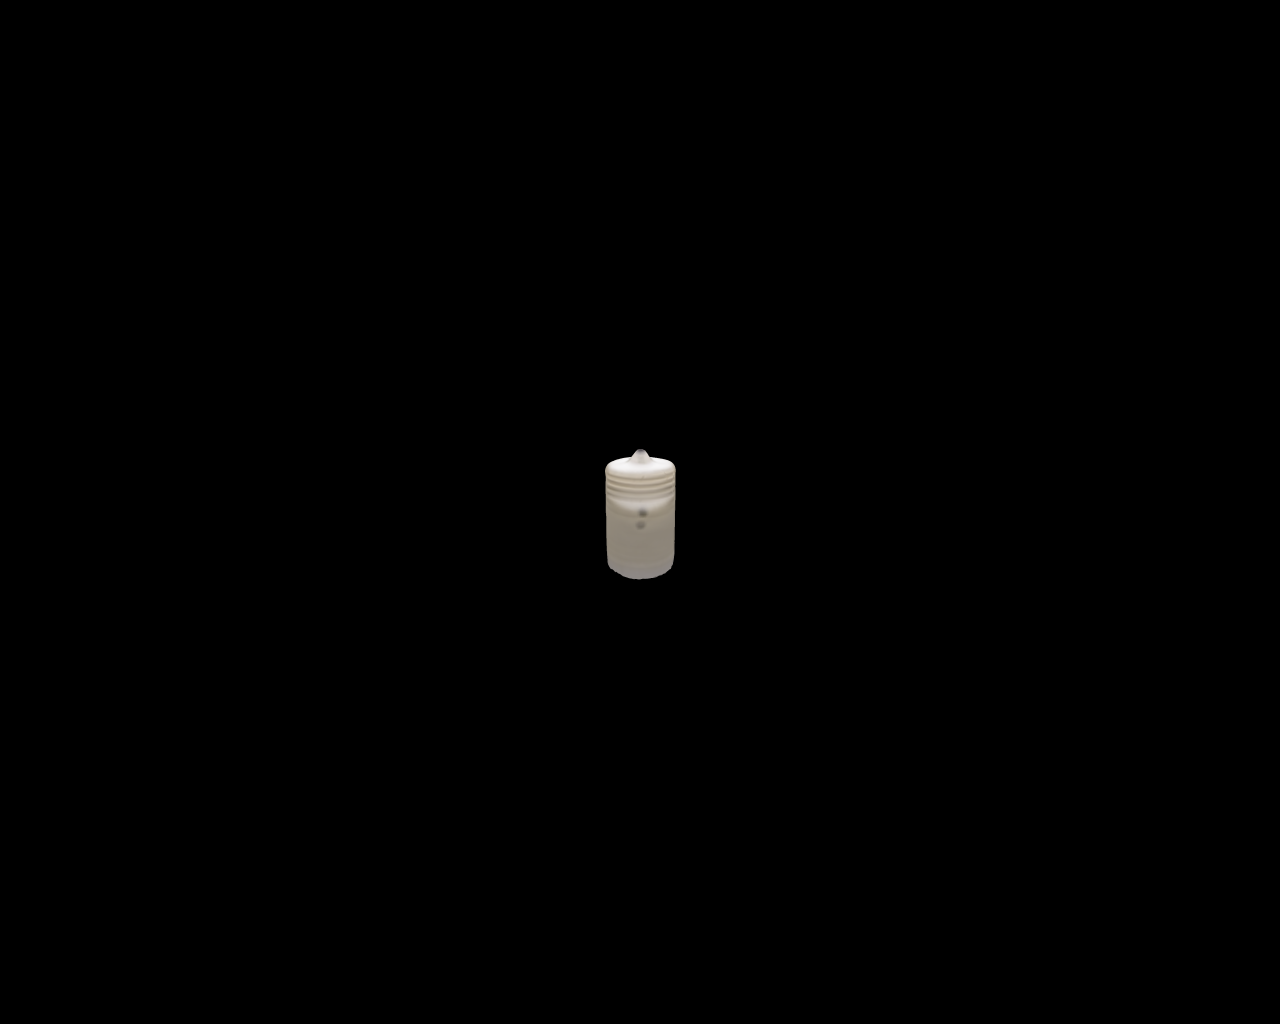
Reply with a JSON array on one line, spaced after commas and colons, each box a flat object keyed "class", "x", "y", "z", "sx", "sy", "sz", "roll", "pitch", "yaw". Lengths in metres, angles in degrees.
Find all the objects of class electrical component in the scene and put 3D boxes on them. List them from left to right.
[{"class": "electrical component", "x": 0.001, "y": -0.003, "z": 0.650, "sx": 0.043, "sy": 0.080, "sz": 0.043, "roll": 0, "pitch": 27, "yaw": 0}]
